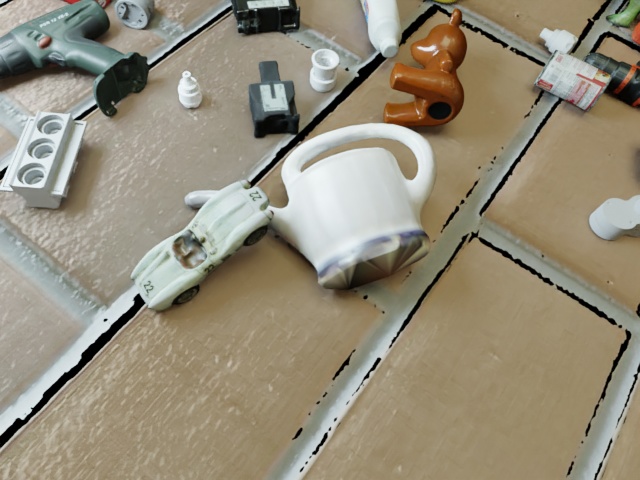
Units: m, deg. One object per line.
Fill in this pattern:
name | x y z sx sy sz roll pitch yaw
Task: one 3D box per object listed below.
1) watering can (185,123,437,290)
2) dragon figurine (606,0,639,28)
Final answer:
watering can | 0.002 -0.035 0.694 0.348 0.102 0.228 -20 67 0
dragon figurine | 0.675 -0.491 0.937 0.413 0.237 0.124 36 60 15
